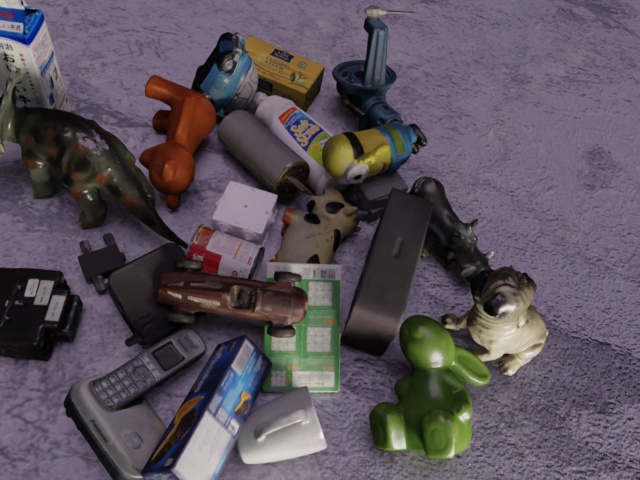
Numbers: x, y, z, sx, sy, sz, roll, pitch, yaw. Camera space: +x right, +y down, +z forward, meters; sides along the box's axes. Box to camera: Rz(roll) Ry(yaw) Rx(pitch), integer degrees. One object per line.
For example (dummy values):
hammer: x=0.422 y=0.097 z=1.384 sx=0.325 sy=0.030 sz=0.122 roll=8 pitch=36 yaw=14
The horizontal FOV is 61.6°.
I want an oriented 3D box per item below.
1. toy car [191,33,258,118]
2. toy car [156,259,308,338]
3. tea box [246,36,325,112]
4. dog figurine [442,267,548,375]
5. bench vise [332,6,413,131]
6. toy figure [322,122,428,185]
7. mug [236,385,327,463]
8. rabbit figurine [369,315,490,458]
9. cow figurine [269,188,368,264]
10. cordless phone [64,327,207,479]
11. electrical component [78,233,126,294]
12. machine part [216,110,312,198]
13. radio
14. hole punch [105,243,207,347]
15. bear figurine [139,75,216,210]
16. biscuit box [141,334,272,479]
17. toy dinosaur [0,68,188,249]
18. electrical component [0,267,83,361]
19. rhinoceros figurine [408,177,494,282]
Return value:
toy car: x=-0.167 y=-0.292 z=0.987 sx=0.103 sy=0.161 sz=0.109 roll=24 pitch=40 yaw=-32
toy car: x=-0.116 y=0.076 z=0.719 sx=0.202 sy=0.053 sz=0.089 roll=10 pitch=83 yaw=-7
tea box: x=-0.088 y=-0.321 z=1.055 sx=0.170 sy=0.068 sz=0.098 roll=23 pitch=56 yaw=6
dog figurine: x=0.281 y=0.105 z=0.762 sx=0.172 sy=0.190 sz=0.121 roll=-13 pitch=60 yaw=-20
bench vise: x=0.095 y=-0.292 z=0.978 sx=0.129 sy=0.240 sz=0.224 roll=-6 pitch=42 yaw=-11
toy figure: x=0.087 y=-0.147 z=0.888 sx=0.180 sy=0.082 sz=0.089 roll=-26 pitch=58 yaw=-25
mug: x=-0.053 y=0.237 z=0.667 sx=0.107 sy=0.109 sz=0.081 roll=-20 pitch=72 yaw=-6
rabbit figurine: x=0.156 y=0.184 z=0.707 sx=0.159 sy=0.121 sz=0.170 roll=6 pitch=78 yaw=-39
cow figurine: x=-0.002 y=-0.003 z=0.846 sx=0.127 sy=0.085 sz=0.195 roll=17 pitch=58 yaw=-1
cordless phone: x=-0.203 y=0.203 z=0.675 sx=0.184 sy=0.088 sz=0.147 roll=-33 pitch=67 yaw=-33
electrical component: x=-0.322 y=0.034 z=0.800 sx=0.063 sy=0.021 sz=0.094 roll=-19 pitch=62 yaw=-22
machine part: x=-0.098 y=-0.149 z=0.922 sx=0.079 sy=0.079 sz=0.243 roll=-32 pitch=59 yaw=-27
radio: x=0.099 y=0.048 z=0.802 sx=0.073 sy=0.131 sz=0.229 roll=21 pitch=56 yaw=4
hole punch: x=-0.232 y=0.077 z=0.761 sx=0.142 sy=0.092 sz=0.115 roll=-29 pitch=95 yaw=-29
bear figurine: x=-0.251 y=-0.159 z=0.890 sx=0.132 sy=0.120 sz=0.196 roll=16 pitch=60 yaw=5
biscuit box: x=-0.130 y=0.210 z=0.656 sx=0.059 sy=0.063 sz=0.203 roll=52 pitch=36 yaw=-19
toy dinosaur: x=-0.364 y=-0.126 z=0.799 sx=0.405 sy=0.192 sz=0.131 roll=22 pitch=57 yaw=6
electrical component: x=-0.397 y=0.098 z=0.722 sx=0.134 sy=0.058 sz=0.115 roll=7 pitch=58 yaw=-6
rhinoceros figurine: x=0.209 y=-0.018 z=0.877 sx=0.073 sy=0.112 sz=0.190 roll=-29 pitch=86 yaw=-31
